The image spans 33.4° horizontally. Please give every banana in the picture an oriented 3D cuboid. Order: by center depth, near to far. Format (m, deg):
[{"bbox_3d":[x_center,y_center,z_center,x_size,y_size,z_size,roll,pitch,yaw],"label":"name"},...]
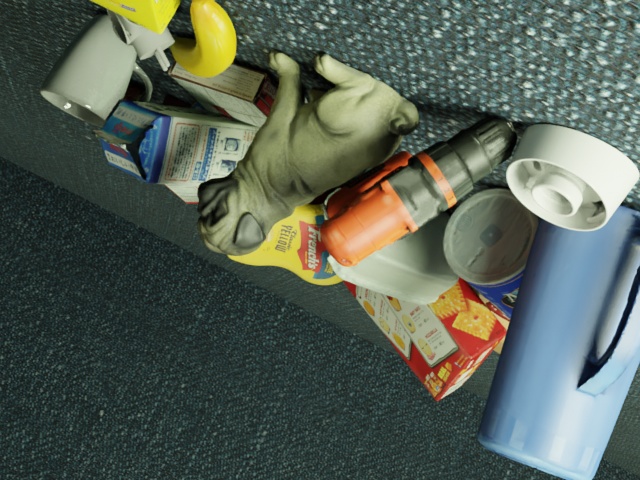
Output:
[{"bbox_3d":[-0.112,-0.185,1.006,0.069,0.037,0.198,28,171,-17],"label":"banana"}]

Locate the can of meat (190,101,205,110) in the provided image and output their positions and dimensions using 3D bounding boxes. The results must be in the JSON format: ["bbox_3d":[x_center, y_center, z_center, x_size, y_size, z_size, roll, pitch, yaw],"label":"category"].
[{"bbox_3d":[-0.117,-0.124,1.318,0.084,0.057,0.102,26,171,18],"label":"can of meat"}]

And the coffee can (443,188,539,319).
[{"bbox_3d":[0.202,0.020,1.104,0.103,0.103,0.140,19,169,38],"label":"coffee can"}]

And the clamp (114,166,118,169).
[{"bbox_3d":[-0.199,-0.109,1.344,0.164,0.036,0.210,16,167,3],"label":"clamp"}]

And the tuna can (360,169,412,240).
[{"bbox_3d":[0.076,-0.044,1.139,0.034,0.086,0.086,19,169,46],"label":"tuna can"}]

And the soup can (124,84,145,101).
[{"bbox_3d":[-0.282,-0.184,1.388,0.102,0.068,0.068,26,171,-2],"label":"soup can"}]

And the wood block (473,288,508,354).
[{"bbox_3d":[0.255,0.102,1.466,0.205,0.091,0.090,32,169,-34],"label":"wood block"}]

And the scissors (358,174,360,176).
[{"bbox_3d":[0.063,-0.075,1.226,0.202,0.016,0.096,24,173,10],"label":"scissors"}]

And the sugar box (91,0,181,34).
[{"bbox_3d":[-0.168,-0.233,0.865,0.093,0.048,0.176,26,172,3],"label":"sugar box"}]

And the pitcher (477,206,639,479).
[{"bbox_3d":[0.231,0.087,0.951,0.145,0.243,0.149,16,173,33],"label":"pitcher"}]

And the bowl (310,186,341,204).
[{"bbox_3d":[-0.006,-0.034,1.351,0.162,0.162,0.055,31,131,-33],"label":"bowl"}]

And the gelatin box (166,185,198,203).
[{"bbox_3d":[-0.147,-0.073,1.320,0.073,0.030,0.089,-1,162,16],"label":"gelatin box"}]

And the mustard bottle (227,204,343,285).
[{"bbox_3d":[-0.008,0.002,1.265,0.191,0.096,0.058,17,-165,-2],"label":"mustard bottle"}]

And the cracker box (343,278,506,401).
[{"bbox_3d":[0.128,0.081,1.361,0.214,0.072,0.164,52,157,17],"label":"cracker box"}]

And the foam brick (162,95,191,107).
[{"bbox_3d":[-0.181,-0.145,1.385,0.053,0.051,0.078,24,171,5],"label":"foam brick"}]

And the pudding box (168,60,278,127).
[{"bbox_3d":[-0.089,-0.155,1.113,0.114,0.039,0.090,20,170,25],"label":"pudding box"}]

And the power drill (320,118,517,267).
[{"bbox_3d":[0.076,-0.046,0.946,0.057,0.184,0.188,58,177,-3],"label":"power drill"}]

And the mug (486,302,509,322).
[{"bbox_3d":[0.263,0.063,1.245,0.117,0.081,0.093,24,171,14],"label":"mug"}]

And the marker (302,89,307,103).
[{"bbox_3d":[-0.017,-0.132,1.104,0.020,0.020,0.121,24,171,14],"label":"marker"}]
